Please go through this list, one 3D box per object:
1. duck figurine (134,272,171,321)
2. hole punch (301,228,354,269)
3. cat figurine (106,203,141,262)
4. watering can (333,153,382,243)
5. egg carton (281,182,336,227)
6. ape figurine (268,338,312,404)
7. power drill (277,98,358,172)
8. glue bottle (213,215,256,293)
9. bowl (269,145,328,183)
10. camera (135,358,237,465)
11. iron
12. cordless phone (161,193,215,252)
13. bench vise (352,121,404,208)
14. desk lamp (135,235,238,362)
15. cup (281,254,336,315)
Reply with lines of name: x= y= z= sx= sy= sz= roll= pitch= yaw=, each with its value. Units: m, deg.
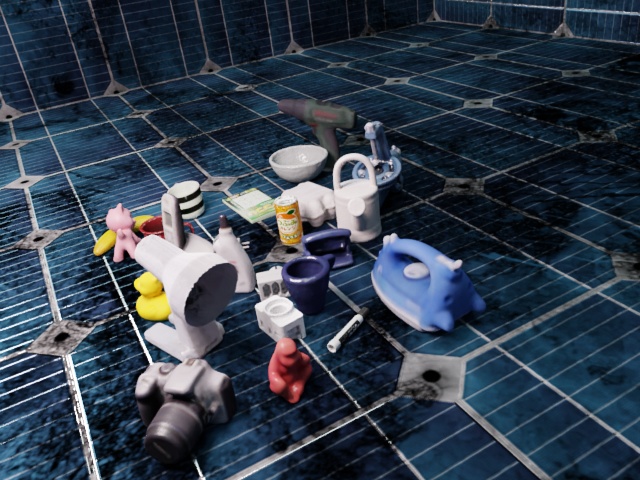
duck figurine: x=-0.322 y=0.105 z=1.123 sx=0.104 sy=0.086 sz=0.078 roll=11 pitch=34 yaw=30
hole punch: x=0.011 y=0.004 z=1.217 sx=0.108 sy=0.091 sz=0.101 roll=-11 pitch=29 yaw=-6
cat figurine: x=-0.469 y=-0.027 z=1.358 sx=0.067 sy=0.118 sz=0.127 roll=-14 pitch=30 yaw=-11
watering can: x=0.084 y=-0.096 z=1.273 sx=0.101 sy=0.194 sz=0.172 roll=-16 pitch=30 yaw=-14
egg carton: x=-0.027 y=-0.090 z=1.416 sx=0.107 sy=0.069 sz=0.149 roll=-29 pitch=35 yaw=-33
ape figurine: x=-0.050 y=0.195 z=0.893 sx=0.078 sy=0.092 sz=0.076 roll=-22 pitch=32 yaw=-24
power drill: x=-0.003 y=-0.306 z=1.650 sx=0.229 sy=0.209 sz=0.076 roll=1 pitch=31 yaw=16
glue bottle: x=-0.178 y=0.027 z=1.138 sx=0.078 sy=0.173 sz=0.037 roll=-1 pitch=30 yaw=11
bowl: x=-0.057 y=-0.208 z=1.627 sx=0.167 sy=0.075 sz=0.167 roll=-6 pitch=29 yaw=3
camera: x=-0.213 y=0.244 z=0.834 sx=0.143 sy=0.101 sz=0.137 roll=2 pitch=31 yaw=17
iron: x=0.171 y=0.056 z=1.035 sx=0.119 sy=0.142 sz=0.257 roll=-24 pitch=33 yaw=-27
cordless phone: x=-0.281 y=0.001 z=1.195 sx=0.147 sy=0.185 sz=0.094 roll=19 pitch=39 yaw=39
bench vise: x=0.142 y=-0.204 z=1.424 sx=0.121 sy=0.220 sz=0.207 roll=-2 pitch=30 yaw=11
desk lamp: x=-0.233 y=0.100 z=0.979 sx=0.202 sy=0.214 sz=0.118 roll=16 pitch=37 yaw=36
cup: x=-0.013 y=0.084 z=1.077 sx=0.118 sy=0.095 sz=0.091 roll=-30 pitch=36 yaw=-34
